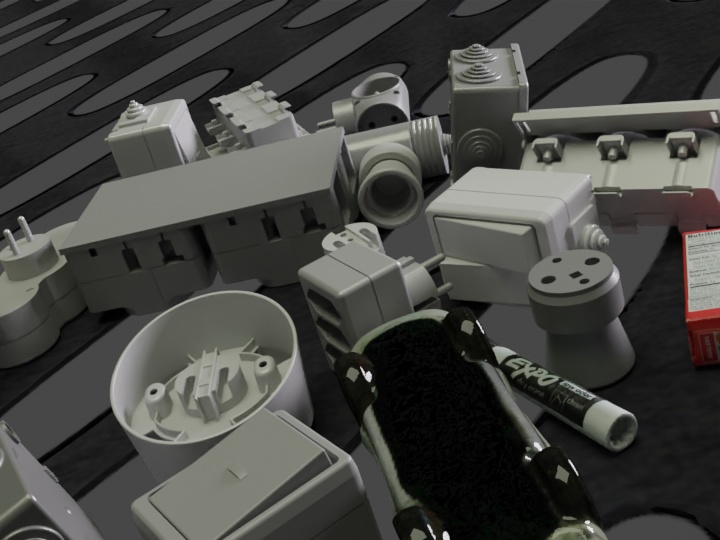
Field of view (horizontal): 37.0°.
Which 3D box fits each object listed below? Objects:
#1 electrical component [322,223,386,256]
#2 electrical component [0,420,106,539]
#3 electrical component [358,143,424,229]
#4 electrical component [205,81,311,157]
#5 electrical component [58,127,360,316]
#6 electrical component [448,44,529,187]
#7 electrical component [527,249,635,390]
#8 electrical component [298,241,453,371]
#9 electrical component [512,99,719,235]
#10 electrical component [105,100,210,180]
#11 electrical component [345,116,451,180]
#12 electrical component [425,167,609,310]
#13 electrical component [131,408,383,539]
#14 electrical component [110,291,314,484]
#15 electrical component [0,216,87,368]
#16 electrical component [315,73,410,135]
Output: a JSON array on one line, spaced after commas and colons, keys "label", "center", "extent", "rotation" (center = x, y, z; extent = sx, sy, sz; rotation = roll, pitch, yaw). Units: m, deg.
[{"label": "electrical component", "center": [0.000, 0.000, 0.643], "extent": [0.040, 0.046, 0.040], "rotation": [-14, 27, 7]}, {"label": "electrical component", "center": [-0.140, 0.116, 0.450], "extent": [0.048, 0.099, 0.100], "rotation": [-39, 31, -13]}, {"label": "electrical component", "center": [0.021, -0.060, 0.746], "extent": [0.045, 0.045, 0.055], "rotation": [-13, 27, 8]}, {"label": "electrical component", "center": [-0.082, -0.108, 0.878], "extent": [0.079, 0.063, 0.121], "rotation": [-23, 27, -12]}, {"label": "electrical component", "center": [-0.097, -0.032, 0.746], "extent": [0.186, 0.060, 0.105], "rotation": [-12, 27, 11]}, {"label": "electrical component", "center": [0.084, -0.096, 0.720], "extent": [0.048, 0.099, 0.099], "rotation": [-1, 28, 4]}, {"label": "electrical component", "center": [0.107, 0.024, 0.523], "extent": [0.045, 0.055, 0.045], "rotation": [-14, 27, 7]}, {"label": "electrical component", "center": [0.017, 0.017, 0.578], "extent": [0.077, 0.065, 0.047], "rotation": [-28, 29, -21]}, {"label": "electrical component", "center": [0.157, -0.059, 0.635], "extent": [0.121, 0.078, 0.063], "rotation": [2, 62, 33]}, {"label": "electrical component", "center": [-0.156, -0.092, 0.855], "extent": [0.061, 0.096, 0.061], "rotation": [-11, 28, 9]}, {"label": "electrical component", "center": [0.032, -0.086, 0.791], "extent": [0.081, 0.043, 0.043], "rotation": [-11, 27, 13]}, {"label": "electrical component", "center": [0.091, -0.015, 0.601], "extent": [0.096, 0.061, 0.061], "rotation": [8, 36, 41]}, {"label": "electrical component", "center": [-0.049, 0.109, 0.449], "extent": [0.096, 0.061, 0.062], "rotation": [-31, 29, -24]}, {"label": "electrical component", "center": [-0.074, 0.063, 0.547], "extent": [0.099, 0.064, 0.099], "rotation": [-14, 27, 7]}, {"label": "electrical component", "center": [-0.227, -0.001, 0.749], "extent": [0.052, 0.073, 0.138], "rotation": [-7, 29, 21]}, {"label": "electrical component", "center": [0.002, -0.125, 0.883], "extent": [0.079, 0.044, 0.077], "rotation": [-14, 27, 8]}]
